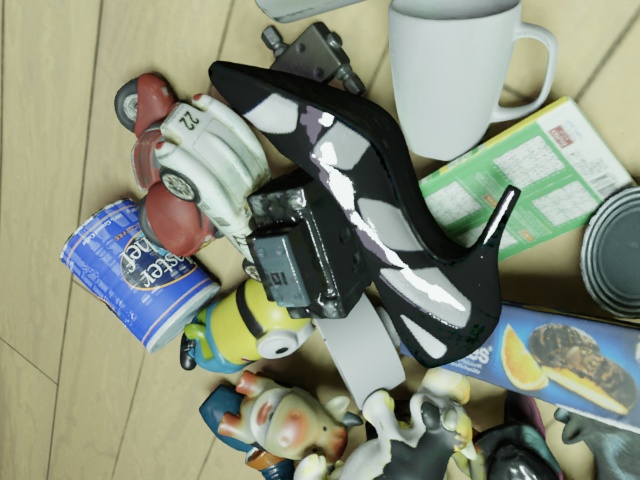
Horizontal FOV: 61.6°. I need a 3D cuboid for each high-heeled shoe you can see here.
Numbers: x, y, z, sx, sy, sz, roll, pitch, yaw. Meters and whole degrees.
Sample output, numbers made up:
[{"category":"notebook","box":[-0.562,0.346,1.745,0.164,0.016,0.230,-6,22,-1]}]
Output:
[{"category":"high-heeled shoe","box":[0.017,-0.016,0.373,0.249,0.086,0.145,28,115,9]}]

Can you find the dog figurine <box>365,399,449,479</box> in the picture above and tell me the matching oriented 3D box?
[{"category":"dog figurine","box":[0.074,0.266,0.560,0.172,0.121,0.190,-27,72,40]}]

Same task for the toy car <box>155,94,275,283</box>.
[{"category":"toy car","box":[-0.060,-0.032,0.459,0.056,0.073,0.201,2,143,38]}]

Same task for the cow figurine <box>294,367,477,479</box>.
[{"category":"cow figurine","box":[0.068,0.173,0.426,0.068,0.167,0.098,51,175,-31]}]

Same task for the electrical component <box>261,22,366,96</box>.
[{"category":"electrical component","box":[-0.007,-0.145,0.443,0.063,0.021,0.094,-35,93,37]}]

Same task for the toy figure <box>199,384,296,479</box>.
[{"category":"toy figure","box":[-0.082,0.246,0.659,0.154,0.064,0.058,45,99,0]}]

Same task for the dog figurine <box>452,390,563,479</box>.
[{"category":"dog figurine","box":[0.188,0.246,0.471,0.108,0.191,0.219,-24,67,9]}]

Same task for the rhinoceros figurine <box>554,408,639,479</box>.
[{"category":"rhinoceros figurine","box":[0.247,0.151,0.423,0.112,0.073,0.190,-2,115,42]}]

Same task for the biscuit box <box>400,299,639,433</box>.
[{"category":"biscuit box","box":[0.149,0.076,0.389,0.203,0.063,0.059,5,89,52]}]

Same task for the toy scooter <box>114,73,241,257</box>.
[{"category":"toy scooter","box":[-0.123,-0.071,0.516,0.135,0.075,0.183,-2,108,29]}]

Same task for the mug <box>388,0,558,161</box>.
[{"category":"mug","box":[0.101,-0.110,0.370,0.110,0.081,0.107,12,134,19]}]

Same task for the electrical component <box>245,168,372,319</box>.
[{"category":"electrical component","box":[-0.001,-0.001,0.442,0.058,0.134,0.114,-9,111,34]}]

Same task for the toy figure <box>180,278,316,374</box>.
[{"category":"toy figure","box":[-0.085,0.091,0.571,0.180,0.082,0.089,-22,102,39]}]

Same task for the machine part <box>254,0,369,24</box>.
[{"category":"machine part","box":[0.035,-0.202,0.357,0.243,0.079,0.079,-3,112,32]}]

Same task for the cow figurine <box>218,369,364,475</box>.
[{"category":"cow figurine","box":[-0.031,0.183,0.539,0.127,0.085,0.195,19,164,4]}]
